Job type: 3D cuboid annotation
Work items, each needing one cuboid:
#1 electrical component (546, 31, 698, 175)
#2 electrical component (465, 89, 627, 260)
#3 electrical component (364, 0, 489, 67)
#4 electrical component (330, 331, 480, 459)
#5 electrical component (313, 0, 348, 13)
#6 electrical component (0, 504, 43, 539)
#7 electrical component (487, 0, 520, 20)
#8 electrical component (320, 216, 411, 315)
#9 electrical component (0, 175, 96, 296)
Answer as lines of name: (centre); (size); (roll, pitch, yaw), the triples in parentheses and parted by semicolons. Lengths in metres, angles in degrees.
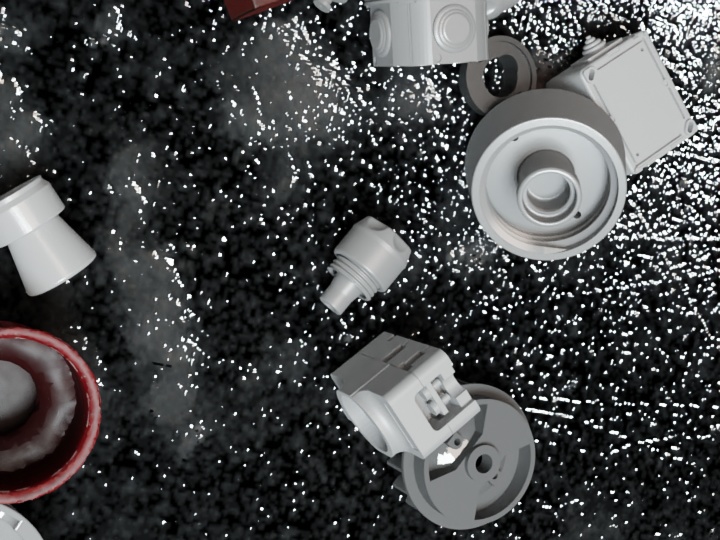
electrical component: (0.177, -0.119, 0.754); (0.062, 0.061, 0.096); (-34, 101, -16)
electrical component: (0.122, -0.058, 0.703); (0.108, 0.060, 0.108); (2, 116, 5)
electrical component: (0.043, -0.156, 0.678); (0.080, 0.080, 0.051); (-9, 103, -23)
electrical component: (0.024, 0.080, 0.684); (0.056, 0.089, 0.050); (-38, 108, -17)
electrical component: (-0.003, -0.196, 0.674); (0.040, 0.040, 0.078); (37, 80, -22)
electrical component: (-0.230, 0.169, 0.594); (0.108, 0.060, 0.108); (-4, 98, -27)
electrical component: (0.097, -0.193, 0.723); (0.061, 0.035, 0.035); (-33, 107, -21)
electrical component: (0.000, 0.000, 0.692); (0.043, 0.043, 0.062); (44, 79, -21)
electrical component: (-0.183, -0.020, 0.608); (0.045, 0.045, 0.055); (-35, 107, -17)
